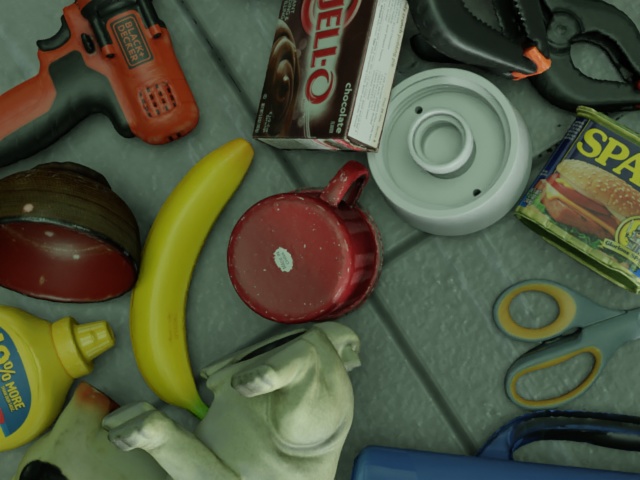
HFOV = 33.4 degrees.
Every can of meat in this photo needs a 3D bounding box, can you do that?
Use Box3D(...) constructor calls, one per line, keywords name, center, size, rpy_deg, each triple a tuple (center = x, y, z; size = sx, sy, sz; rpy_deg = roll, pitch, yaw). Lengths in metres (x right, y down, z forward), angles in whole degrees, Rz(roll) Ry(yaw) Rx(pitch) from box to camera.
Box3D(name="can of meat", center=(0.191, -0.025, 0.702), size=(0.102, 0.057, 0.084), rpy_deg=(34, 89, 18))

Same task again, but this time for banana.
Box3D(name="banana", center=(-0.090, 0.025, 0.720), size=(0.069, 0.037, 0.198), rpy_deg=(8, 86, -15))

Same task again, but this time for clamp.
Box3D(name="clamp", center=(0.080, -0.192, 0.670), size=(0.210, 0.036, 0.164), rpy_deg=(42, 70, -20))
Box3D(name="clamp", center=(0.160, -0.150, 0.729), size=(0.171, 0.039, 0.120), rpy_deg=(24, 91, -1))

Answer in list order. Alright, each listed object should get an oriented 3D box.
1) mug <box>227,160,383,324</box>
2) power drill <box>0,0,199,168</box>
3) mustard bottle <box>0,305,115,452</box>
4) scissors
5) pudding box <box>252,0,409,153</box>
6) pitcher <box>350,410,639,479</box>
Box3D(name="mug", center=(-0.005, 0.001, 0.685), size=(0.093, 0.081, 0.117), rpy_deg=(36, 98, 9))
Box3D(name="power drill", center=(-0.196, -0.125, 0.722), size=(0.187, 0.057, 0.184), rpy_deg=(-24, 85, -1))
Box3D(name="mustard bottle", center=(-0.227, 0.096, 0.703), size=(0.191, 0.058, 0.096), rpy_deg=(-22, 84, -1))
Box3D(name="scissors", center=(0.204, 0.041, 0.723), size=(0.201, 0.016, 0.096), rpy_deg=(-32, 85, -2))
Box3D(name="pudding box", center=(0.007, -0.115, 0.703), size=(0.039, 0.090, 0.113), rpy_deg=(15, 84, -43))
Box3D(name="pitcher", center=(0.136, 0.189, 0.665), size=(0.243, 0.149, 0.145), rpy_deg=(9, 102, 5))
